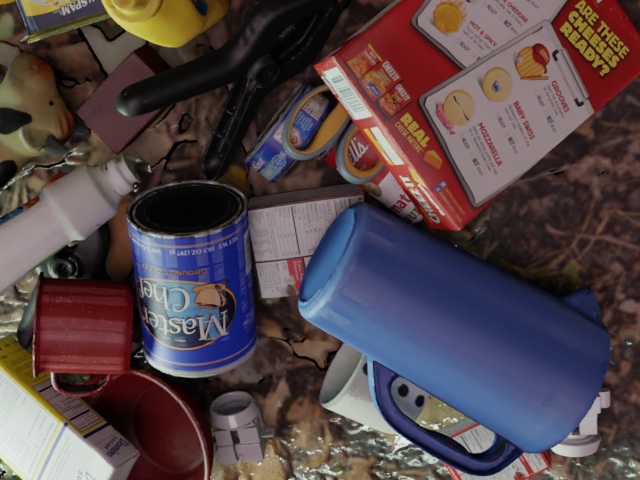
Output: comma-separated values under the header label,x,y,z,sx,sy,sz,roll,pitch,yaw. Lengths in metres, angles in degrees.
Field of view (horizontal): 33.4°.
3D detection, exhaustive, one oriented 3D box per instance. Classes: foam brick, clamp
label,x,y,z,sx,sy,sz,roll,pitch,yaw
foam brick,-0.160,-0.121,0.913,0.078,0.051,0.053,-41,99,17
clamp,-0.060,-0.143,0.859,0.210,0.164,0.036,-46,65,10
clamp,-0.219,0.026,0.978,0.120,0.039,0.171,3,113,-6

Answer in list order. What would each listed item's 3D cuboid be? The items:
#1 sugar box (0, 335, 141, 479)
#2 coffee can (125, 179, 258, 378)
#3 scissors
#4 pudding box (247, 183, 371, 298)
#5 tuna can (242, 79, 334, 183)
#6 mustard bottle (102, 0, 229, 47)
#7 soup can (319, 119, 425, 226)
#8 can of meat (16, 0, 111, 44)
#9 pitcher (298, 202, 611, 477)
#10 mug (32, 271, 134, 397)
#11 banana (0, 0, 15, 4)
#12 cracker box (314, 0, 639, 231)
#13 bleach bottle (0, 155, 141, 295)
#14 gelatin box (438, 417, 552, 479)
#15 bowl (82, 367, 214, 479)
label,x,y,z,sx,sy,sz,roll,pitch,yaw
sugar box,-0.256,0.180,0.995,0.176,0.048,0.093,37,118,13
coffee can,-0.108,0.032,0.920,0.103,0.102,0.140,1,119,6
scissors,0.054,-0.128,0.858,0.096,0.016,0.201,46,79,-6
pudding box,-0.006,0.001,0.946,0.113,0.039,0.090,-8,107,6
tuna can,-0.026,-0.090,0.891,0.033,0.086,0.086,37,108,-9
mustard bottle,-0.124,-0.193,0.809,0.058,0.191,0.096,-34,102,15
soup can,0.060,-0.067,0.898,0.102,0.068,0.069,36,109,-6
can of meat,-0.206,-0.218,0.882,0.102,0.057,0.084,-15,104,10
pitcher,0.103,0.079,0.888,0.242,0.149,0.145,29,137,-13
mug,-0.206,0.086,0.935,0.081,0.093,0.117,3,111,-11
banana,-0.346,-0.253,0.895,0.197,0.037,0.070,43,108,-9
cracker box,0.126,-0.136,0.826,0.213,0.072,0.164,-41,103,-11
bleach bottle,-0.263,0.006,0.912,0.251,0.102,0.068,-33,102,3
gelatin box,0.160,0.196,0.999,0.089,0.030,0.073,-30,102,14
bowl,-0.156,0.188,1.000,0.162,0.055,0.162,7,106,27
